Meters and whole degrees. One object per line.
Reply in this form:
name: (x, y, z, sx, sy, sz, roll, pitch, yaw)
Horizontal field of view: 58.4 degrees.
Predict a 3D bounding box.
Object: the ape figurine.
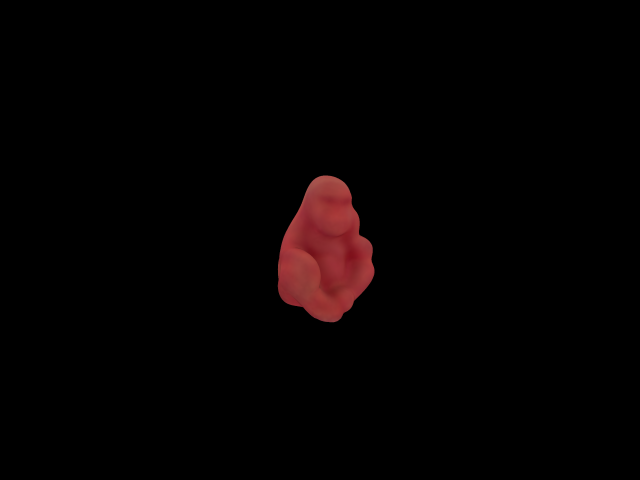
ape figurine: (0.004, 0.001, 0.400, 0.078, 0.092, 0.076, -6, 13, -27)
